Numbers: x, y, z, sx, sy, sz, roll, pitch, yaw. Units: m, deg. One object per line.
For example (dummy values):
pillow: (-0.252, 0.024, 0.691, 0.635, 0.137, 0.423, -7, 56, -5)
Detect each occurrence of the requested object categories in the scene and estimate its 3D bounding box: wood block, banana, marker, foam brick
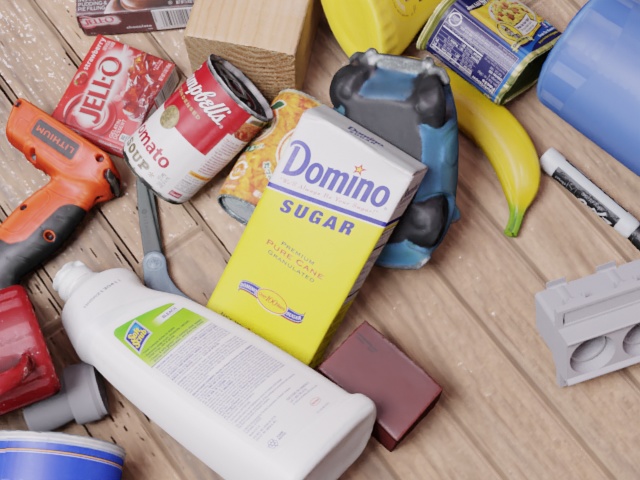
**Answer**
wood block: (-0.040, -0.225, 0.888, 0.090, 0.091, 0.206, 11, 69, 5)
banana: (0.115, -0.095, 0.862, 0.069, 0.037, 0.198, -37, 72, -14)
marker: (0.223, -0.028, 0.843, 0.020, 0.020, 0.121, -42, 74, -14)
foam brick: (0.043, 0.107, 0.777, 0.078, 0.051, 0.053, 42, 74, 15)

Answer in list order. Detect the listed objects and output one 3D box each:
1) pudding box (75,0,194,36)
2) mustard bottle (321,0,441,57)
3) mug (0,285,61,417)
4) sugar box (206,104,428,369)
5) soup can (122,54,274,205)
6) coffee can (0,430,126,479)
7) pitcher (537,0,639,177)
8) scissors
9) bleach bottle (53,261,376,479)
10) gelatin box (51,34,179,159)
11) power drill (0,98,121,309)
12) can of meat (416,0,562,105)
pudding box: (-0.151, -0.225, 0.918, 0.113, 0.039, 0.090, -3, 68, 0)
mustard bottle: (0.084, -0.227, 0.883, 0.058, 0.096, 0.191, 6, 38, 48)
mug: (-0.224, 0.082, 0.718, 0.081, 0.117, 0.093, -20, 104, -16)
sugar box: (-0.005, 0.001, 0.772, 0.093, 0.048, 0.176, 32, 113, 13)
soup can: (-0.095, -0.084, 0.826, 0.102, 0.068, 0.068, -42, 71, 17)
coffee can: (-0.190, 0.207, 0.715, 0.103, 0.103, 0.140, 3, 69, 2)
pitcher: (0.297, -0.097, 0.810, 0.243, 0.145, 0.149, 38, 60, 17)
scissors: (-0.110, 0.028, 0.830, 0.096, 0.016, 0.201, 5, 69, 1)
bleach bottle: (-0.088, 0.087, 0.756, 0.251, 0.068, 0.102, 34, 48, 23)
gelatin box: (-0.169, -0.117, 0.881, 0.073, 0.030, 0.089, 22, 70, 10)
power drill: (-0.260, -0.016, 0.830, 0.184, 0.057, 0.187, 33, 75, 9)
can of meat: (0.141, -0.161, 0.861, 0.084, 0.058, 0.101, 41, 40, 13)
